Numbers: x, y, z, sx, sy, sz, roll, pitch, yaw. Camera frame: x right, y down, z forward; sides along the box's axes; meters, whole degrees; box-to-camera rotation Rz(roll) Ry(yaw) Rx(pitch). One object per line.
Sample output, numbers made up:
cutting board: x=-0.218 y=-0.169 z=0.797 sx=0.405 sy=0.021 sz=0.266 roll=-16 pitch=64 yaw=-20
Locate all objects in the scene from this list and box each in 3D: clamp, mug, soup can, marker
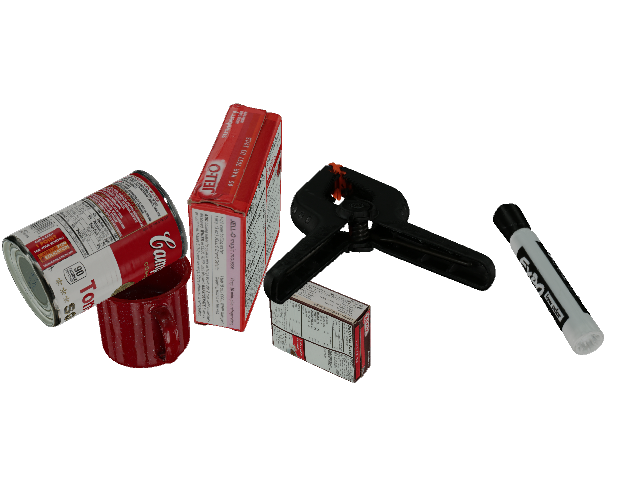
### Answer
clamp: x=0.039 y=-0.009 z=0.823 sx=0.164 sy=0.036 sz=0.210 roll=0 pitch=25 yaw=-3
mug: x=-0.155 y=0.067 z=0.962 sx=0.093 sy=0.081 sz=0.117 roll=-19 pitch=38 yaw=-27
soup can: x=-0.149 y=0.005 z=0.707 sx=0.102 sy=0.068 sz=0.069 roll=-30 pitch=15 yaw=-27
marker: x=0.132 y=0.018 z=0.632 sx=0.020 sy=0.020 sz=0.121 roll=0 pitch=40 yaw=-20

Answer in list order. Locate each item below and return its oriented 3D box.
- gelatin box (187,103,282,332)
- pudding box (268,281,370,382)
gelatin box: x=-0.042 y=-0.011 z=0.531 sx=0.030 sy=0.073 sz=0.089 roll=11 pitch=-43 yaw=7
pudding box: x=-0.001 y=0.092 z=1.146 sx=0.114 sy=0.090 sz=0.039 roll=20 pitch=43 yaw=25
